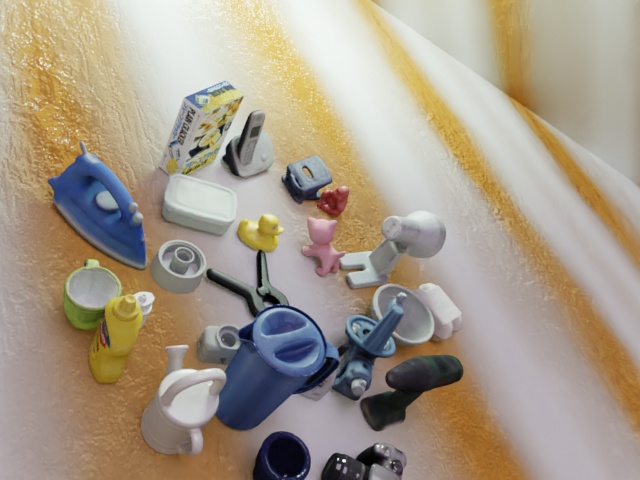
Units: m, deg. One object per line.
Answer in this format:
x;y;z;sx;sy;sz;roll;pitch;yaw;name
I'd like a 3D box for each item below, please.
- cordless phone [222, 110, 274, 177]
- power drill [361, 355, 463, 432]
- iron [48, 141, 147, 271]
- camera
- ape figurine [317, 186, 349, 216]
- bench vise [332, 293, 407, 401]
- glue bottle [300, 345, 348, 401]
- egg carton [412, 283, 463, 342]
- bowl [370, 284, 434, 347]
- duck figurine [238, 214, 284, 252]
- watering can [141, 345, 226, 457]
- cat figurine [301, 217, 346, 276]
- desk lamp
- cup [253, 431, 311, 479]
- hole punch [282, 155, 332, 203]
-0.160;-0.258;1.467;0.094;0.185;0.148;44;40;11;cordless phone
0.173;0.298;1.140;0.230;0.208;0.075;-6;55;-39;power drill
-0.415;-0.071;1.137;0.258;0.141;0.119;44;40;10;iron
0.082;0.425;1.035;0.137;0.100;0.143;31;40;-6;camera
0.046;-0.112;1.543;0.076;0.092;0.077;-1;52;-36;ape figurine
0.116;0.218;1.169;0.122;0.219;0.207;17;43;-21;bench vise
0.006;0.247;1.099;0.078;0.173;0.037;25;41;-12;glue bottle
0.287;0.181;1.444;0.107;0.069;0.150;-20;64;-45;egg carton
0.182;0.191;1.356;0.168;0.074;0.167;20;42;-19;bowl
-0.134;-0.028;1.337;0.105;0.086;0.077;25;41;-12;duck figurine
-0.218;0.252;0.919;0.172;0.194;0.101;49;41;15;watering can
0.013;0.005;1.384;0.067;0.117;0.127;-22;66;-46;cat figurine
0.183;0.018;1.418;0.204;0.213;0.117;-6;54;-38;desk lamp
-0.068;0.395;0.963;0.092;0.095;0.117;-2;52;-36;cup
-0.035;-0.166;1.539;0.101;0.091;0.108;-8;56;-40;hole punch
